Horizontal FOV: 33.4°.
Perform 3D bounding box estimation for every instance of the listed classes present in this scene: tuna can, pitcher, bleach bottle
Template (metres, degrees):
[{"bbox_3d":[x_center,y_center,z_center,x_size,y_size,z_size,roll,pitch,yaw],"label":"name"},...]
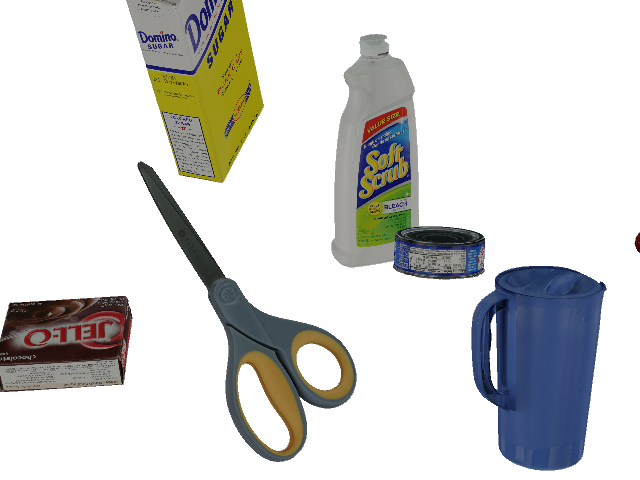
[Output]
[{"bbox_3d":[0.111,0.010,1.001,0.086,0.034,0.086,1,12,0],"label":"tuna can"},{"bbox_3d":[0.273,0.161,1.340,0.149,0.243,0.144,5,16,18],"label":"pitcher"},{"bbox_3d":[0.057,-0.100,1.181,0.102,0.251,0.068,-10,24,-13],"label":"bleach bottle"}]

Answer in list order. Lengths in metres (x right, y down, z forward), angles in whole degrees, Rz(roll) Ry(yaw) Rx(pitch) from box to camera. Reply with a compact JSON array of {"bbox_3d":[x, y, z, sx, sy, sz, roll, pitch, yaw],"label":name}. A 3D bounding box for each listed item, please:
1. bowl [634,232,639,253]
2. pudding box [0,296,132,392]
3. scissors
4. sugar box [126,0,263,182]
[{"bbox_3d":[0.409,0.028,1.108,0.162,0.055,0.162,-3,22,1],"label":"bowl"},{"bbox_3d":[-0.231,0.093,0.968,0.113,0.039,0.090,-5,33,-2],"label":"pudding box"},{"bbox_3d":[-0.040,0.036,0.666,0.096,0.202,0.016,-17,-4,-28],"label":"scissors"},{"bbox_3d":[-0.087,-0.136,0.788,0.048,0.093,0.176,12,-36,15],"label":"sugar box"}]
